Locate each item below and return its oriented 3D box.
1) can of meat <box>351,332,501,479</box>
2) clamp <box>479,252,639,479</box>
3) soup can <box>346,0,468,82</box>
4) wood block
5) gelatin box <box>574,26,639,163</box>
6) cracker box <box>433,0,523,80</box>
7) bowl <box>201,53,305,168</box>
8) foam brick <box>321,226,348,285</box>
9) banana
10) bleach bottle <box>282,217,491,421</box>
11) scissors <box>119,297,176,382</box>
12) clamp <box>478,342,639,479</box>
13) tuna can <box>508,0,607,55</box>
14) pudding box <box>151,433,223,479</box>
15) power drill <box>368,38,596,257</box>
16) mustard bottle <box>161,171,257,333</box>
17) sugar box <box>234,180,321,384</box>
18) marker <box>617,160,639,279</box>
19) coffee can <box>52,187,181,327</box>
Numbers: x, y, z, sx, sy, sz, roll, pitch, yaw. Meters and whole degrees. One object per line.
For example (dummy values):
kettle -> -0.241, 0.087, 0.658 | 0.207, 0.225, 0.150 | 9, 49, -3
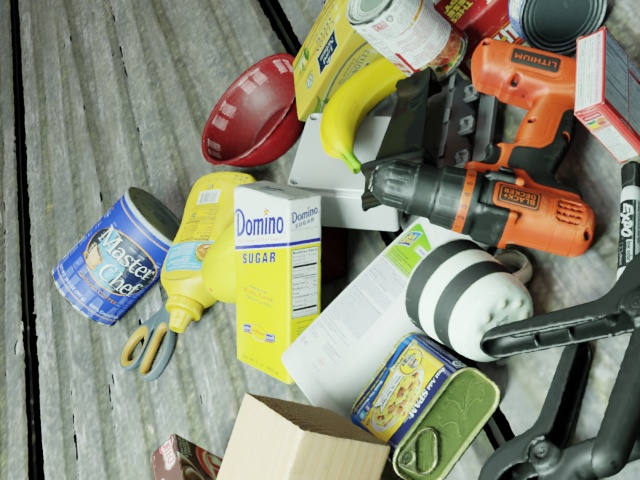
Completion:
can of meat -> 0.081, 0.134, 0.857 | 0.102, 0.057, 0.084 | -53, 33, -1
clamp -> 0.228, 0.062, 0.738 | 0.210, 0.036, 0.165 | -34, 35, 5
soup can -> 0.081, -0.199, 0.997 | 0.069, 0.102, 0.068 | -30, 41, 31
wood block -> -0.034, 0.235, 0.823 | 0.091, 0.090, 0.206 | 19, 91, 54
gelatin box -> 0.241, -0.120, 0.883 | 0.030, 0.073, 0.089 | -21, 45, 38
cracker box -> 0.172, -0.284, 1.112 | 0.164, 0.072, 0.214 | -42, 37, 18
bowl -> -0.067, -0.143, 1.276 | 0.162, 0.055, 0.162 | -30, 40, 29
foam brick -> -0.007, 0.001, 1.080 | 0.053, 0.051, 0.078 | -27, 42, 32
banana -> 0.052, -0.136, 1.043 | 0.197, 0.069, 0.037 | -54, -10, -34
bleach bottle -> 0.080, 0.045, 0.933 | 0.251, 0.068, 0.103 | -47, 36, 3
scissors -> -0.182, 0.075, 1.248 | 0.096, 0.016, 0.201 | -17, 47, 40
clamp -> 0.165, 0.149, 0.763 | 0.171, 0.039, 0.120 | -40, 29, 6
tuna can -> 0.218, -0.216, 0.985 | 0.086, 0.086, 0.034 | -44, 34, 12
pudding box -> -0.100, 0.236, 0.945 | 0.039, 0.090, 0.113 | -43, 36, 16
power drill -> 0.147, -0.081, 0.897 | 0.057, 0.184, 0.187 | 100, -173, -59
mustard bottle -> -0.130, 0.016, 1.203 | 0.096, 0.058, 0.191 | -3, 57, 37
sugar box -> -0.041, 0.038, 1.006 | 0.093, 0.048, 0.176 | 16, 113, 51
marker -> 0.243, -0.012, 0.833 | 0.020, 0.020, 0.121 | -19, 47, 39
coffee can -> -0.238, 0.020, 1.285 | 0.140, 0.102, 0.103 | -45, 35, 11
